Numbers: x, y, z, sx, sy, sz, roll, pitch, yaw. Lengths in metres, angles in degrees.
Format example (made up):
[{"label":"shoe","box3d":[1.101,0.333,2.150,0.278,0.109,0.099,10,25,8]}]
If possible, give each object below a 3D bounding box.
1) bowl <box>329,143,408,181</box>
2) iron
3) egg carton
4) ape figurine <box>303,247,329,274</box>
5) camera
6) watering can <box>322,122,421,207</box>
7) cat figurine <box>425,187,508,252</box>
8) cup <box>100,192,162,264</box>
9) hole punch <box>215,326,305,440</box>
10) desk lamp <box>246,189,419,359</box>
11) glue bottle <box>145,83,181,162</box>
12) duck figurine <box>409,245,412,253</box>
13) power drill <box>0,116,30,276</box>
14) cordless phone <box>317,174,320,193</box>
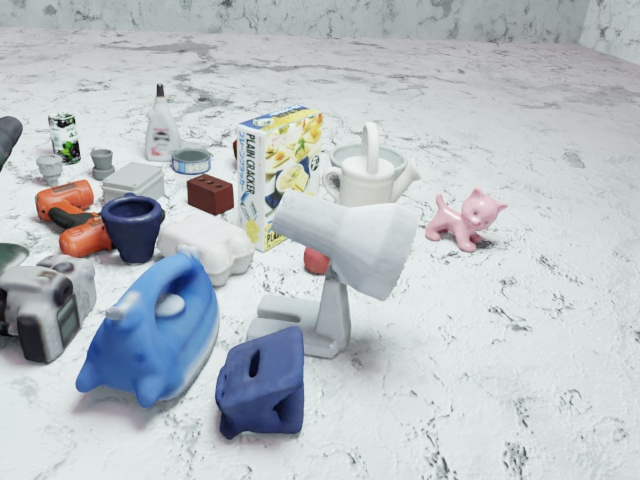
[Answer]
[{"label":"bowl","box3d":[0.101,-0.147,1.225,0.167,0.075,0.167,3,29,-2]},{"label":"iron","box3d":[-0.191,0.080,0.711,0.118,0.141,0.258,10,30,10]},{"label":"egg carton","box3d":[-0.183,0.012,0.908,0.149,0.069,0.107,22,34,29]},{"label":"ape figurine","box3d":[0.009,0.003,0.926,0.076,0.092,0.077,-14,34,-29]},{"label":"camera","box3d":[-0.381,0.073,0.741,0.136,0.101,0.143,5,29,1]},{"label":"watering can","box3d":[0.095,-0.121,1.055,0.173,0.194,0.100,-9,32,-23]},{"label":"cat figurine","box3d":[0.262,-0.048,1.025,0.127,0.118,0.067,18,32,24]},{"label":"cup","box3d":[-0.300,-0.018,0.919,0.092,0.095,0.117,-7,31,-19]},{"label":"hole punch","box3d":[-0.066,0.156,0.645,0.101,0.091,0.108,2,29,-4]},{"label":"desk lamp","box3d":[0.013,0.042,0.734,0.203,0.214,0.118,7,29,6]},{"label":"glue bottle","box3d":[-0.349,-0.259,1.262,0.078,0.173,0.037,-1,30,-10]},{"label":"duck figurine","box3d":[0.111,-0.023,0.994,0.104,0.086,0.077,11,30,11]},{"label":"power drill","box3d":[-0.496,-0.053,0.839,0.075,0.208,0.229,6,29,4]},{"label":"cordless phone","box3d":[-0.043,-0.181,1.153,0.094,0.185,0.147,4,29,0]}]
